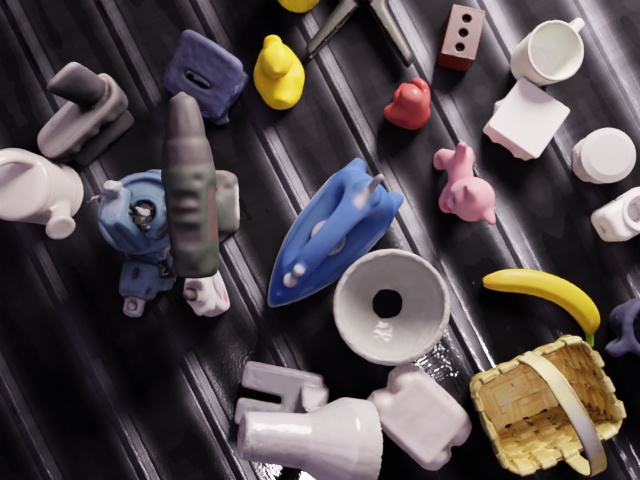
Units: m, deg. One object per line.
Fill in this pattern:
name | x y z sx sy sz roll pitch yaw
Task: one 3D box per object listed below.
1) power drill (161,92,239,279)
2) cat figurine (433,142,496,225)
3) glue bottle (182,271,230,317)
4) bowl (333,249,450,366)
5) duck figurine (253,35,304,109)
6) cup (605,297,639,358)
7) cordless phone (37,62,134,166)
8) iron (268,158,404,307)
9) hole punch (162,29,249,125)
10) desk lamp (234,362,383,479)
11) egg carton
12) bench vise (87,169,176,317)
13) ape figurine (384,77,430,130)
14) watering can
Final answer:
power drill | -0.164 -0.063 0.783 0.075 0.208 0.230 -3 89 1
cat figurine | 0.212 -0.080 0.827 0.067 0.117 0.128 -9 89 0
glue bottle | -0.164 0.073 0.798 0.037 0.173 0.078 -24 88 0
bowl | 0.102 0.096 0.845 0.167 0.074 0.167 0 89 0
duck figurine | -0.063 -0.251 0.848 0.077 0.086 0.105 -9 89 0
cup | 0.454 0.131 0.832 0.118 0.095 0.092 -32 89 0
cordless phone | -0.353 -0.182 0.798 0.094 0.185 0.147 43 89 1
iron | 0.007 0.003 0.814 0.118 0.141 0.258 40 89 1
hole punch | -0.170 -0.237 0.845 0.108 0.091 0.101 32 89 1
desk lamp | -0.025 0.253 0.773 0.203 0.213 0.118 11 89 1
egg carton | 0.146 0.258 0.844 0.150 0.069 0.107 42 89 1
bench vise | -0.239 -0.002 0.777 0.121 0.219 0.207 -12 89 0
ape figurine | 0.132 -0.203 0.843 0.078 0.092 0.076 -26 89 0
watering can | -0.409 -0.072 0.792 0.173 0.194 0.101 20 89 1
